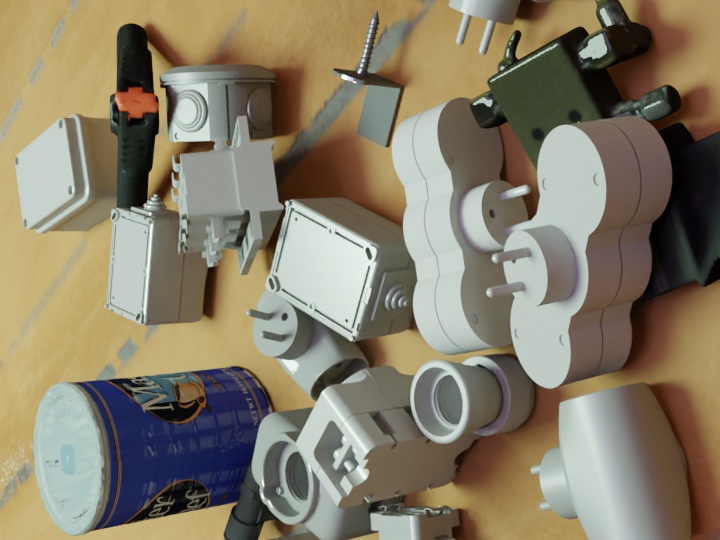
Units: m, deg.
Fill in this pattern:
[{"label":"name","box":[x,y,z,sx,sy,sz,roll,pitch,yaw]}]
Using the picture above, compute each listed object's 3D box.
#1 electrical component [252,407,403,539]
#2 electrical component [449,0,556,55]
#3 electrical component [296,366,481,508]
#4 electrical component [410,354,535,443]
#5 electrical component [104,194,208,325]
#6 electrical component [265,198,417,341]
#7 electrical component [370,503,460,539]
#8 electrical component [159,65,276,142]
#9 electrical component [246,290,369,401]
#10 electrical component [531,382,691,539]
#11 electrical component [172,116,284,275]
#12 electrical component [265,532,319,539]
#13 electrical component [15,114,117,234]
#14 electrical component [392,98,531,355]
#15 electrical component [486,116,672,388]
[{"label":"electrical component","box":[-0.024,0.129,0.688,0.095,0.059,0.053,29,113,45]},{"label":"electrical component","box":[0.071,-0.157,0.578,0.077,0.044,0.079,35,117,43]},{"label":"electrical component","box":[0.015,0.093,0.617,0.055,0.089,0.050,50,126,36]},{"label":"electrical component","box":[0.062,0.069,0.588,0.045,0.055,0.045,2,93,49]},{"label":"electrical component","box":[-0.153,-0.010,0.829,0.062,0.061,0.096,17,104,48]},{"label":"electrical component","box":[0.000,0.000,0.659,0.096,0.061,0.061,29,113,36]},{"label":"electrical component","box":[0.034,0.171,0.636,0.081,0.042,0.063,-12,79,48]},{"label":"electrical component","box":[-0.098,-0.116,0.750,0.080,0.080,0.051,7,102,49]},{"label":"electrical component","box":[-0.042,0.040,0.691,0.043,0.079,0.077,-47,55,18]},{"label":"electrical component","box":[0.117,0.102,0.534,0.079,0.044,0.077,-27,72,46]},{"label":"electrical component","box":[-0.091,-0.044,0.716,0.121,0.063,0.078,134,129,-75]},{"label":"electrical component","box":[-0.062,0.236,0.721,0.057,0.078,0.113,54,129,37]},{"label":"electrical component","box":[-0.252,-0.082,0.945,0.113,0.057,0.078,-22,75,47]},{"label":"electrical component","box":[0.066,-0.027,0.583,0.074,0.052,0.138,-15,79,48]},{"label":"electrical component","box":[0.093,-0.003,0.509,0.052,0.074,0.138,-130,37,-48]}]
